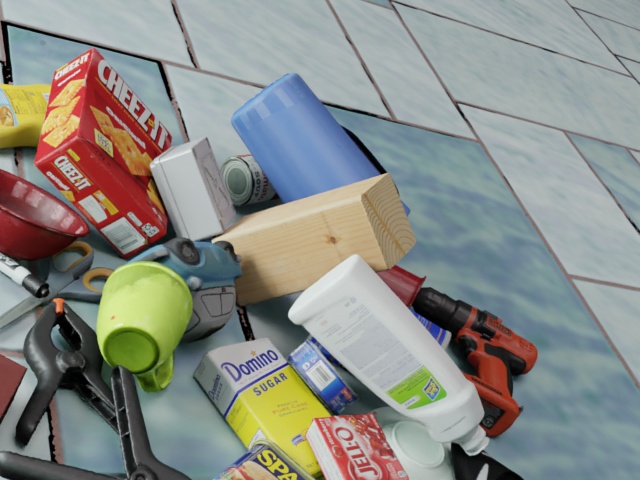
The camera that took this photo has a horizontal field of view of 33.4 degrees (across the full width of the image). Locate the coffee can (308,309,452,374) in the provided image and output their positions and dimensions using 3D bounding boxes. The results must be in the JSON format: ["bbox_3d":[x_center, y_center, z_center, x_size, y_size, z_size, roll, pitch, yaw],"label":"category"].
[{"bbox_3d":[0.067,0.116,1.241,0.140,0.103,0.102,31,31,2],"label":"coffee can"}]

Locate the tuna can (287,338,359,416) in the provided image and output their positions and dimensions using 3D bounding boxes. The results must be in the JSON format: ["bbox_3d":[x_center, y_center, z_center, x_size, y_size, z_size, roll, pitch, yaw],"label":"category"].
[{"bbox_3d":[0.003,0.150,1.164,0.086,0.033,0.086,49,-5,5],"label":"tuna can"}]

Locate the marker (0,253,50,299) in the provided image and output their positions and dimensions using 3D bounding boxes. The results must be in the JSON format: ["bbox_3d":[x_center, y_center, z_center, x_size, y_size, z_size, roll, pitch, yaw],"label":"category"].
[{"bbox_3d":[-0.327,0.026,1.108,0.121,0.020,0.020,31,30,20],"label":"marker"}]

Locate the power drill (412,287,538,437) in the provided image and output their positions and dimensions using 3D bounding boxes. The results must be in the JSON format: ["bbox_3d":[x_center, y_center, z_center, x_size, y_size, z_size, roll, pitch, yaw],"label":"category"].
[{"bbox_3d":[0.188,0.147,1.338,0.184,0.057,0.187,29,31,-3],"label":"power drill"}]

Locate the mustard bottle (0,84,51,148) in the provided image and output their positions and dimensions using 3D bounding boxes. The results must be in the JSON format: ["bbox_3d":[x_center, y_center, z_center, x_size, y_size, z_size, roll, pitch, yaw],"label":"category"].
[{"bbox_3d":[-0.386,-0.151,1.291,0.191,0.058,0.096,-3,49,-42],"label":"mustard bottle"}]

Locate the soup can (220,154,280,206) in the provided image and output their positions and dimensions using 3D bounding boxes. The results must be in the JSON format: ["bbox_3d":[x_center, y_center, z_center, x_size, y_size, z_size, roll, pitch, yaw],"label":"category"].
[{"bbox_3d":[-0.079,-0.085,1.438,0.102,0.069,0.068,-13,52,-48],"label":"soup can"}]

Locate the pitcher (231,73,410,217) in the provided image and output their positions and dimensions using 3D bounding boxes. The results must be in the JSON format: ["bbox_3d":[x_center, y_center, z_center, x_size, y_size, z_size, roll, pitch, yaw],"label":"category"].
[{"bbox_3d":[0.001,-0.095,1.380,0.243,0.145,0.149,54,-1,-5],"label":"pitcher"}]

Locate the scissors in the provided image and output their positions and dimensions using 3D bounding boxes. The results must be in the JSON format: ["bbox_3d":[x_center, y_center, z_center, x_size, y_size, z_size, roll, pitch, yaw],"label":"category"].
[{"bbox_3d":[-0.271,0.064,1.122,0.096,0.016,0.201,27,32,-5],"label":"scissors"}]

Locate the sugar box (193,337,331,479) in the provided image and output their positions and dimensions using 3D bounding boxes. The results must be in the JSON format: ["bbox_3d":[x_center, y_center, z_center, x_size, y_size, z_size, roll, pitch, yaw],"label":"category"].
[{"bbox_3d":[-0.045,0.181,1.112,0.093,0.048,0.176,-8,49,-46],"label":"sugar box"}]

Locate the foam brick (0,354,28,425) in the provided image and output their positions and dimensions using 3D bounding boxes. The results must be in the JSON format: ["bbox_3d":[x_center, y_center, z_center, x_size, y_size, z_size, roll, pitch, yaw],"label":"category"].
[{"bbox_3d":[-0.302,0.143,0.948,0.051,0.053,0.078,25,33,-8],"label":"foam brick"}]

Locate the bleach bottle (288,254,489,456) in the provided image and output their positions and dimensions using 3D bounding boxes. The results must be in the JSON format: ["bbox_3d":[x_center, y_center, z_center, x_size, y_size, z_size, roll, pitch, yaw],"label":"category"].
[{"bbox_3d":[0.086,0.138,1.155,0.251,0.103,0.068,48,30,-7],"label":"bleach bottle"}]

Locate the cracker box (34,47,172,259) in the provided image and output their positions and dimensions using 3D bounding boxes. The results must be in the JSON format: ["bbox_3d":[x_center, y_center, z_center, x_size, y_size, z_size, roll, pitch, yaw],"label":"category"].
[{"bbox_3d":[-0.248,-0.107,1.261,0.164,0.072,0.213,51,19,-33],"label":"cracker box"}]

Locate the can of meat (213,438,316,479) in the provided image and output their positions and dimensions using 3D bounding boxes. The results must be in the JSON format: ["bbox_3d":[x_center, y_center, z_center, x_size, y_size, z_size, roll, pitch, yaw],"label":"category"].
[{"bbox_3d":[-0.052,0.248,1.001,0.102,0.058,0.083,40,35,15],"label":"can of meat"}]

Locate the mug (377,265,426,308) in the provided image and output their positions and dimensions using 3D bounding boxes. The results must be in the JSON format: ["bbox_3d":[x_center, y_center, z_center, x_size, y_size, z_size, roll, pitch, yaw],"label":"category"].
[{"bbox_3d":[0.079,0.063,1.343,0.081,0.093,0.117,28,25,6],"label":"mug"}]

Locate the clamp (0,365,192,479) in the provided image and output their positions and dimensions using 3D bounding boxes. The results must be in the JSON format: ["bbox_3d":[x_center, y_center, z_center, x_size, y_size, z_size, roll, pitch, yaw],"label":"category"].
[{"bbox_3d":[-0.163,0.213,0.954,0.210,0.036,0.164,39,42,3],"label":"clamp"}]

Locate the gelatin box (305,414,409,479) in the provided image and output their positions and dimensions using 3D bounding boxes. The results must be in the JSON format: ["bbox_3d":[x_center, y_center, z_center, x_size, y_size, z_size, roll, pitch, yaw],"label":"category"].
[{"bbox_3d":[0.036,0.214,1.052,0.073,0.030,0.089,1,40,-31],"label":"gelatin box"}]

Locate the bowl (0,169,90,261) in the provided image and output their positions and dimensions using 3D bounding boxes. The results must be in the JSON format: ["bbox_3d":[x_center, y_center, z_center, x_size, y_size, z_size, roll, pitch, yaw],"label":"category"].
[{"bbox_3d":[-0.329,-0.024,1.132,0.162,0.055,0.162,30,7,-4],"label":"bowl"}]

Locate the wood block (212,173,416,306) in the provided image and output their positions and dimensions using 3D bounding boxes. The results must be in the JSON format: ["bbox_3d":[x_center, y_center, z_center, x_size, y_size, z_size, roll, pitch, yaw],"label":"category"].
[{"bbox_3d":[-0.008,0.002,1.232,0.090,0.206,0.091,-40,111,-56],"label":"wood block"}]

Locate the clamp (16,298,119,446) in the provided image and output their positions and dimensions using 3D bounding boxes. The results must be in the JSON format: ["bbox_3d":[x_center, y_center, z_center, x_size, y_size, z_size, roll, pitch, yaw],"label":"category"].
[{"bbox_3d":[-0.250,0.130,1.024,0.120,0.039,0.171,5,41,-43],"label":"clamp"}]
